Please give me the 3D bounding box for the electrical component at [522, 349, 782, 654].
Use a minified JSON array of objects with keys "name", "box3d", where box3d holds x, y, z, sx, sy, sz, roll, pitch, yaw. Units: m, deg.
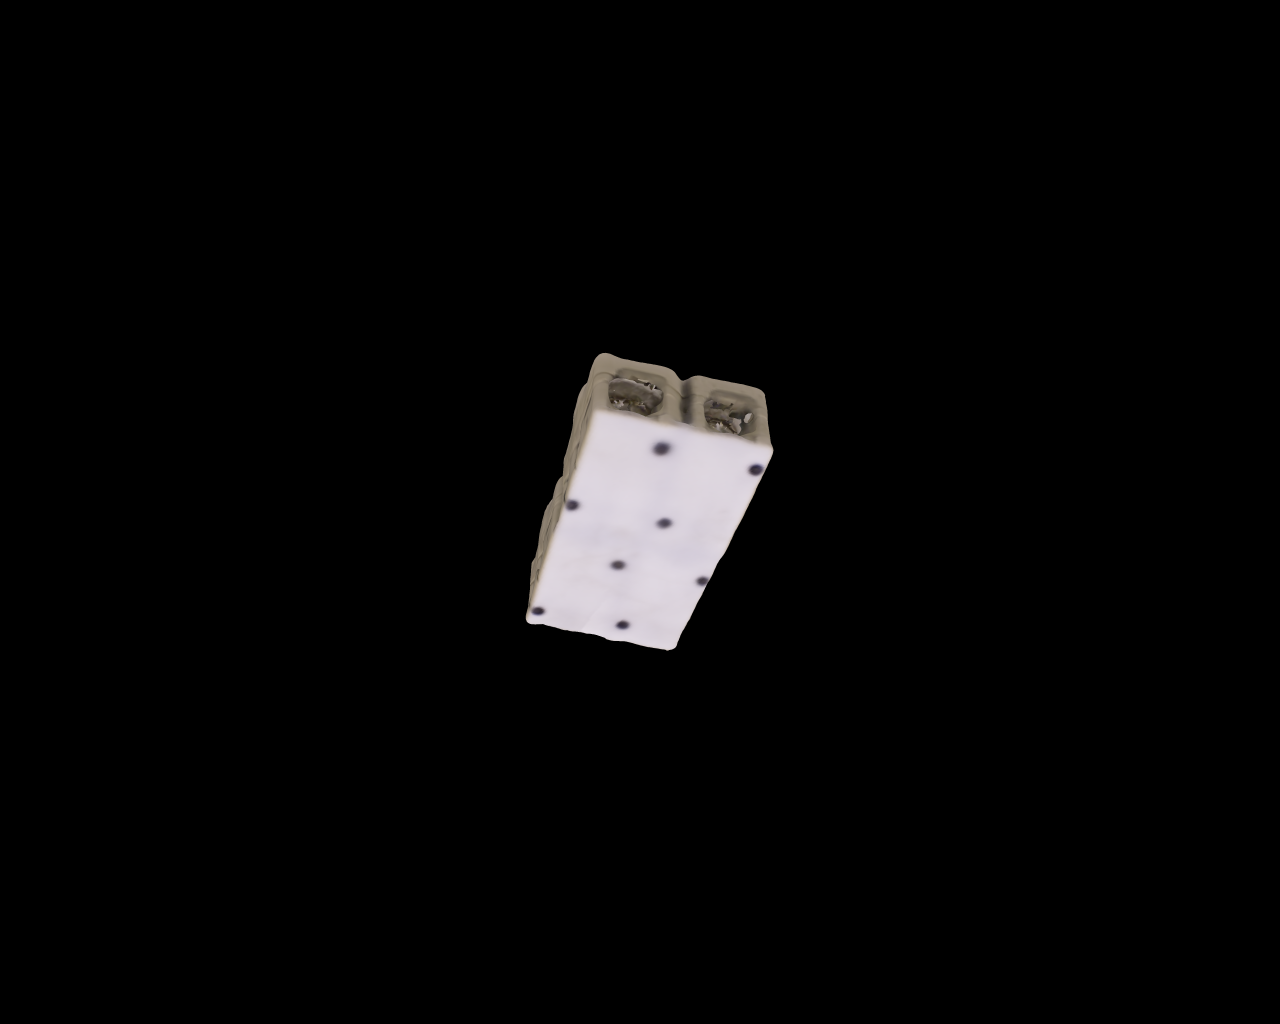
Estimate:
[{"name":"electrical component","box3d":[0.001,-0.003,0.650,0.105,0.060,0.186,11,-47,-11]}]
